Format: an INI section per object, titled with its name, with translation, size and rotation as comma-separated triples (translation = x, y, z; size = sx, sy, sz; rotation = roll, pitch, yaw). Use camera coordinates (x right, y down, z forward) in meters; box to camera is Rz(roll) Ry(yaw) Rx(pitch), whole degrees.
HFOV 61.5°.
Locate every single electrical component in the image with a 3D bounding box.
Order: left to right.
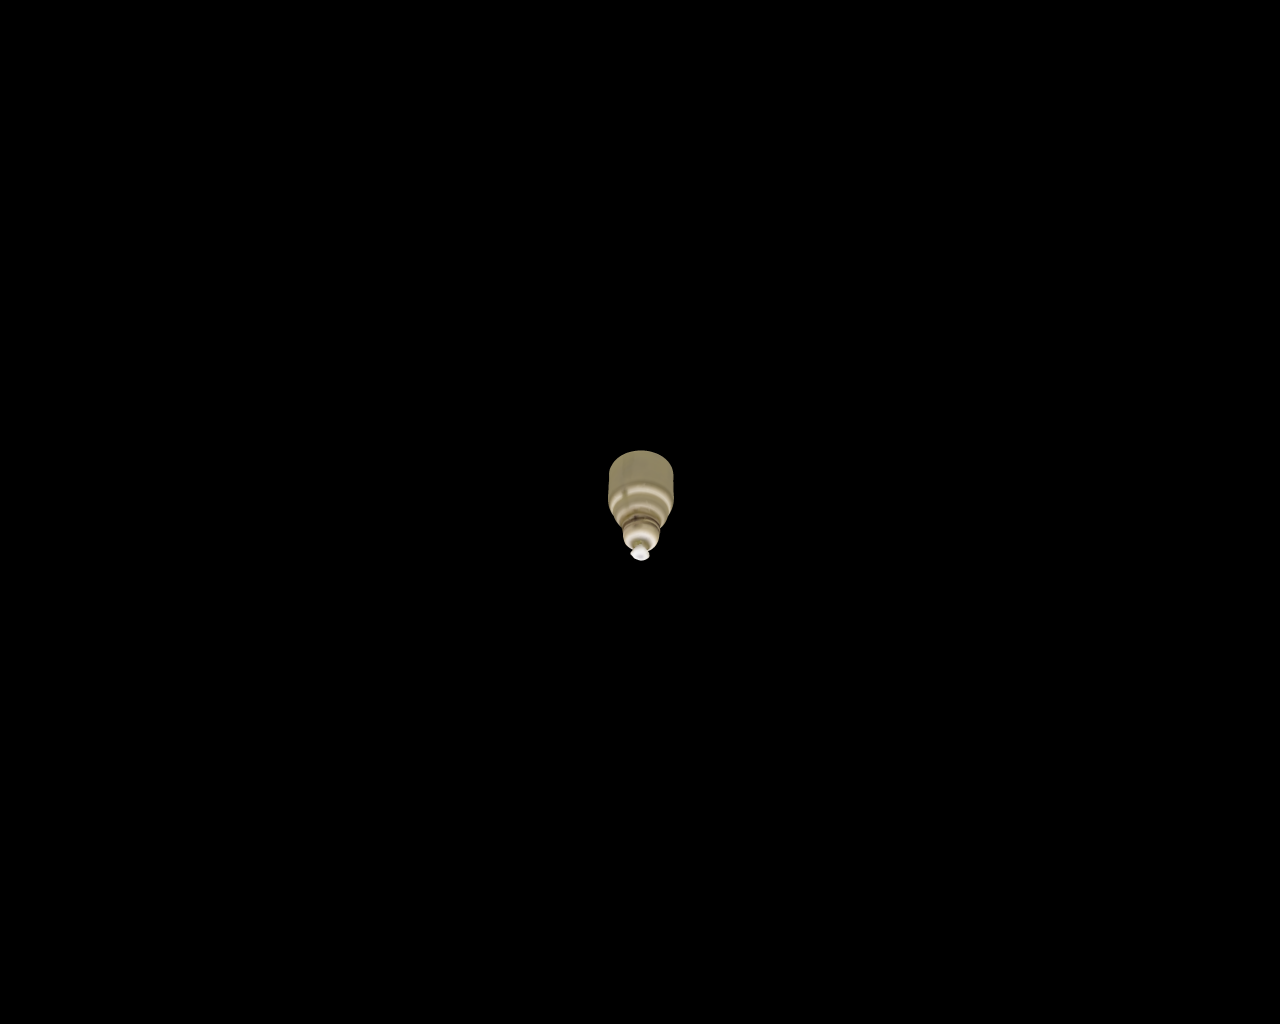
[electrical component]
translation = 0.001, -0.003, 0.650
size = 0.040, 0.078, 0.040
rotation = 0, -43, 0
